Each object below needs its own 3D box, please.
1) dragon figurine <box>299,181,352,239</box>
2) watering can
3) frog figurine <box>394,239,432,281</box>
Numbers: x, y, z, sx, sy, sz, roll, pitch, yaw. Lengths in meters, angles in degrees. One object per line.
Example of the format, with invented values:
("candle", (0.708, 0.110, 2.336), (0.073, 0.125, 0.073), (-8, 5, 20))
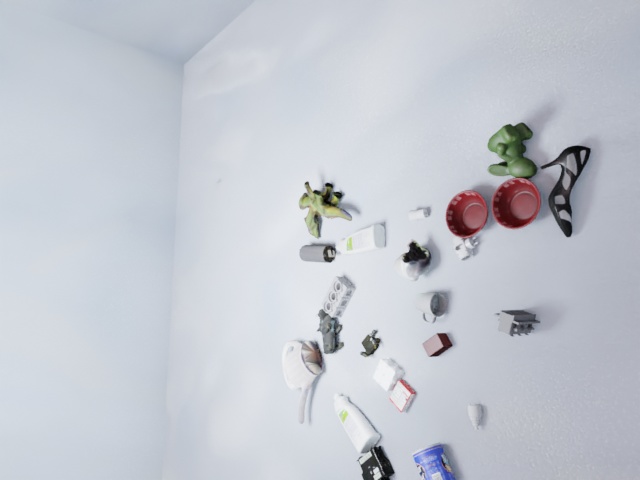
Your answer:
("dragon figurine", (0.007, -0.116, 2.307), (0.418, 0.122, 0.237), (52, 139, 44))
("watering can", (-0.071, 0.582, 2.211), (0.220, 0.103, 0.355), (-44, 51, 34))
("frog figurine", (0.332, 0.091, 1.859), (0.155, 0.123, 0.141), (98, 178, -52))
